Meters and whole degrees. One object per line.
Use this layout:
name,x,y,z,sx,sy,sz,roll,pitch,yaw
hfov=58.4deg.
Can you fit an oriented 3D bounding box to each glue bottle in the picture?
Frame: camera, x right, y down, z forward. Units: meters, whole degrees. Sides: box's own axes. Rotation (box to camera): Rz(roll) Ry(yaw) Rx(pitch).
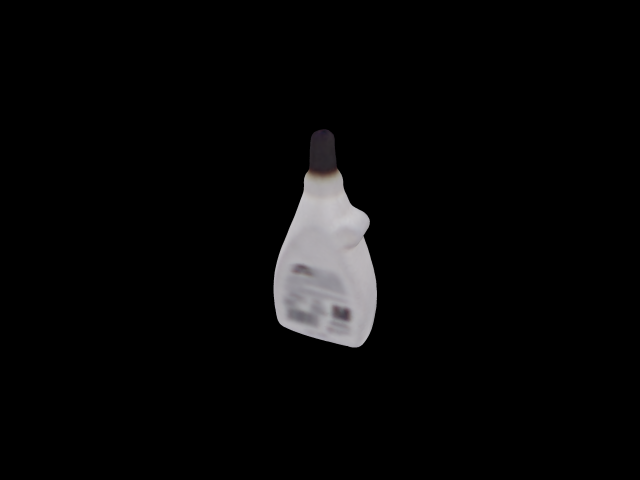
glue bottle,0.004,0.001,0.400,0.078,0.173,0.037,14,42,17
